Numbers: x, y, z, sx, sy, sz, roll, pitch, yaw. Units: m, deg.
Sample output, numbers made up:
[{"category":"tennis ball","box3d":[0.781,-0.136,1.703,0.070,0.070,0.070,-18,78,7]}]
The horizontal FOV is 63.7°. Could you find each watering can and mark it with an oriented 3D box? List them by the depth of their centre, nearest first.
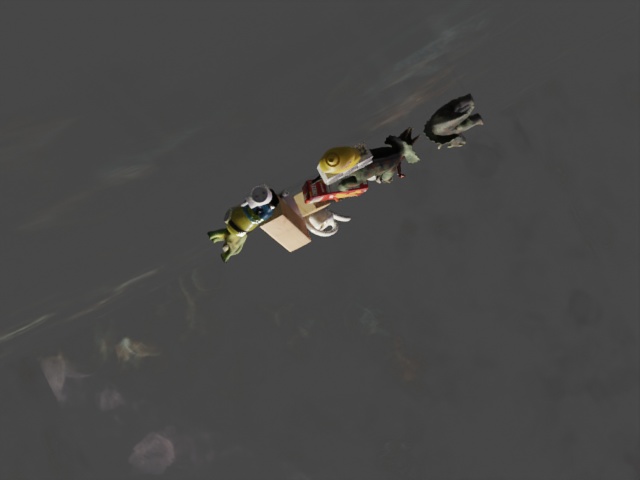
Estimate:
[{"category":"watering can","box3d":[0.007,-0.121,2.411,0.102,0.225,0.351,-48,170,29]}]

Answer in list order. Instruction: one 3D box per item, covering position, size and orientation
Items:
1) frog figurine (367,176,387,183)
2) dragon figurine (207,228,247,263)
[{"category":"frog figurine","box3d":[0.214,-0.309,2.306,0.160,0.120,0.140,13,-150,26]},{"category":"dragon figurine","box3d":[-0.272,-0.034,1.851,0.243,0.122,0.409,-36,-177,-5]}]
